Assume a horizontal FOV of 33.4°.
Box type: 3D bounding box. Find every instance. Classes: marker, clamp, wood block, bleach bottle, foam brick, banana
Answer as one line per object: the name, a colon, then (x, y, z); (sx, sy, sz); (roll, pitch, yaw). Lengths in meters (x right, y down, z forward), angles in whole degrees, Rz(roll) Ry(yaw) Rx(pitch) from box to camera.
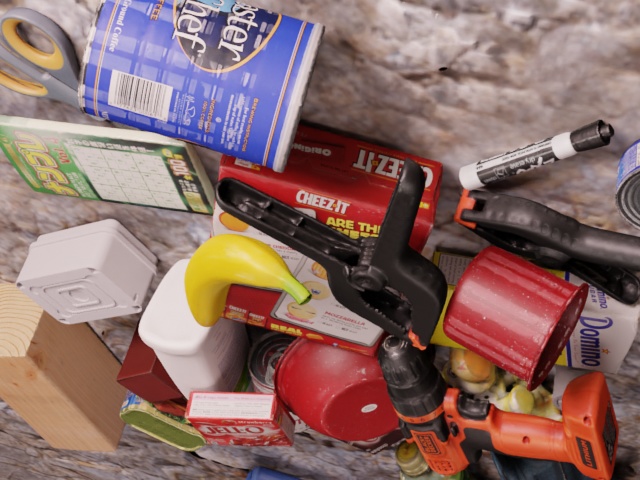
marker: (0.156, -0.061, 0.771); (0.121, 0.020, 0.020); (-18, 133, 38)
clamp: (0.042, 0.013, 0.777); (0.165, 0.036, 0.209); (-8, 139, 39)
clamp: (0.188, 0.006, 0.826); (0.171, 0.039, 0.120); (21, 160, 13)
wood block: (-0.292, 0.143, 1.166); (0.090, 0.090, 0.206); (-1, 142, 22)
bleach bottle: (-0.106, 0.129, 1.064); (0.068, 0.102, 0.251); (12, 146, 18)
foam brick: (-0.163, 0.121, 1.097); (0.053, 0.078, 0.051); (-15, 134, 36)
banana: (-0.072, 0.031, 0.818); (0.198, 0.037, 0.069); (-18, 97, 64)

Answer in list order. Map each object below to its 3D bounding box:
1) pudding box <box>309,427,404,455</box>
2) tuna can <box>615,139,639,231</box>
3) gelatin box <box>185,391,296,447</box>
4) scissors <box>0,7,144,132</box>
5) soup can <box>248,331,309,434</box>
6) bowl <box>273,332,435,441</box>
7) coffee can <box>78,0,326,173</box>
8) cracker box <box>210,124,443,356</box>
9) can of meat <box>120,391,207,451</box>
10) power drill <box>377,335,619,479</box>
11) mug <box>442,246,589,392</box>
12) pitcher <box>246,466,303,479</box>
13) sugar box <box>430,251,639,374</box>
pudding box: (0.052, 0.183, 1.136); (0.090, 0.039, 0.114); (26, 145, -17)
tuna can: (0.253, -0.039, 0.752); (0.086, 0.033, 0.086); (10, 145, 7)
gelatin box: (-0.075, 0.172, 1.019); (0.089, 0.030, 0.073); (-1, 149, 15)
scissors: (-0.173, -0.116, 0.822); (0.201, 0.016, 0.096); (24, 145, -13)
soup can: (-0.034, 0.146, 1.091); (0.068, 0.068, 0.102); (7, 144, 11)
bowl: (0.039, 0.141, 1.010); (0.162, 0.055, 0.162); (-9, 133, -9)
coffee can: (-0.077, -0.113, 0.713); (0.140, 0.102, 0.103); (16, 145, -2)
cracker box: (-0.006, 0.001, 0.875); (0.164, 0.072, 0.214); (15, 144, -1)
can of meat: (-0.159, 0.171, 1.159); (0.102, 0.084, 0.058); (30, 143, -20)
power drill: (0.153, 0.146, 0.920); (0.188, 0.057, 0.184); (1, 140, 29)
mug: (0.150, 0.062, 0.830); (0.082, 0.093, 0.117); (28, 161, 22)
pitcher: (0.008, 0.379, 1.364); (0.243, 0.145, 0.149); (22, 133, -3)
sugar box: (0.178, 0.064, 0.915); (0.176, 0.048, 0.093); (10, 145, 9)
